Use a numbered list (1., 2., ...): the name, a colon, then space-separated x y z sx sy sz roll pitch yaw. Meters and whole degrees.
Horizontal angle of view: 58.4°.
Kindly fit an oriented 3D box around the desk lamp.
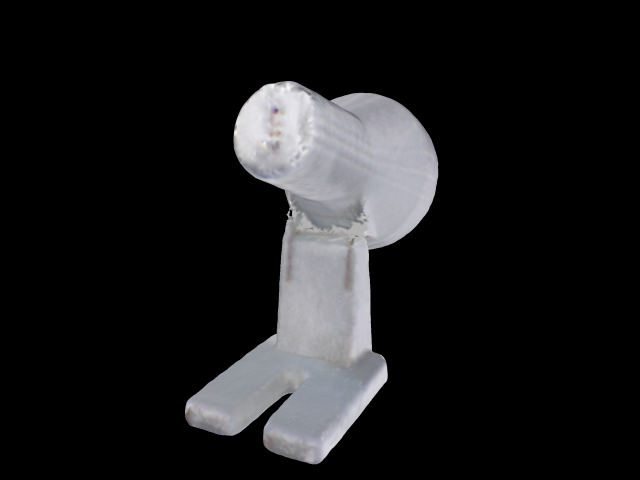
1. desk lamp: 0.004 0.001 0.400 0.117 0.213 0.204 6 15 23
